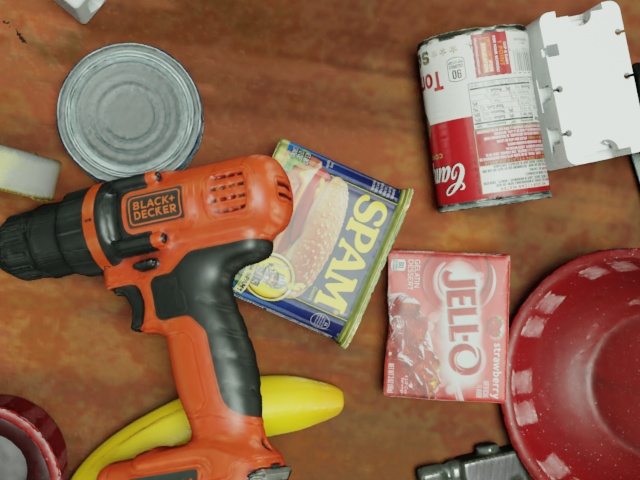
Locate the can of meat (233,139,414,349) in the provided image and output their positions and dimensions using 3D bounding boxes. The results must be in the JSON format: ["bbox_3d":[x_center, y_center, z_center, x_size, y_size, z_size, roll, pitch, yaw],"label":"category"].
[{"bbox_3d":[-0.004,0.001,0.629,0.084,0.057,0.102,24,87,-3],"label":"can of meat"}]

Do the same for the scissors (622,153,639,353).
[{"bbox_3d":[0.203,0.005,0.670,0.096,0.016,0.202,-33,81,10],"label":"scissors"}]

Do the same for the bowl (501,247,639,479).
[{"bbox_3d":[0.188,0.086,0.625,0.055,0.162,0.162,6,88,-51],"label":"bowl"}]

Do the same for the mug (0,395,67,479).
[{"bbox_3d":[-0.190,0.120,0.594,0.093,0.081,0.117,-21,92,-6],"label":"mug"}]

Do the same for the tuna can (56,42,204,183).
[{"bbox_3d":[-0.111,-0.072,0.628,0.086,0.034,0.086,0,90,-6],"label":"tuna can"}]

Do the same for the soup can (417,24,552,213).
[{"bbox_3d":[0.097,-0.071,0.634,0.068,0.068,0.102,-8,90,-6],"label":"soup can"}]

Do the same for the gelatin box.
[{"bbox_3d":[0.077,0.051,0.642,0.073,0.030,0.089,2,90,8],"label":"gelatin box"}]

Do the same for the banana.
[{"bbox_3d":[-0.081,0.126,0.631,0.198,0.037,0.069,-33,123,-2],"label":"banana"}]

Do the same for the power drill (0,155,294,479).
[{"bbox_3d":[-0.095,0.056,0.580,0.185,0.057,0.187,-12,79,21],"label":"power drill"}]
